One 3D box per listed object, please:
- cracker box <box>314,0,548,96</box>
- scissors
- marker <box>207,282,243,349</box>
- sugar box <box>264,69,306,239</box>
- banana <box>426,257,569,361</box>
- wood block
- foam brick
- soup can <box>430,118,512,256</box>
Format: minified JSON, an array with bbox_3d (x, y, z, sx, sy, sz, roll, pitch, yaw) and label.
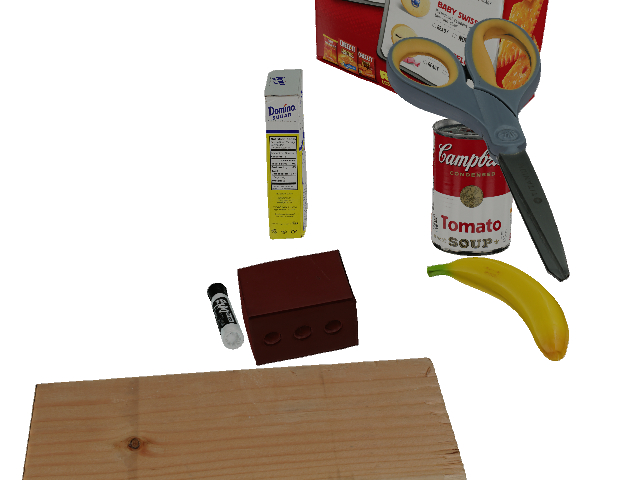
[{"bbox_3d":[0.077,-0.200,0.743,0.164,0.214,0.072,29,51,28],"label":"cracker box"},{"bbox_3d":[0.078,-0.056,0.562,0.096,0.201,0.016,4,-45,6],"label":"scissors"},{"bbox_3d":[-0.087,0.066,0.965,0.020,0.020,0.121,0,18,-13],"label":"marker"},{"bbox_3d":[-0.040,-0.099,1.225,0.048,0.176,0.093,-3,26,2],"label":"sugar box"},{"bbox_3d":[0.191,0.060,1.061,0.069,0.037,0.198,-33,36,-17],"label":"banana"},{"bbox_3d":[-0.039,0.126,0.545,0.206,0.090,0.091,-3,36,-6],"label":"wood block"},{"bbox_3d":[-0.017,0.048,0.764,0.078,0.051,0.053,-11,-44,-5],"label":"foam brick"},{"bbox_3d":[0.125,-0.046,0.882,0.068,0.102,0.068,-1,19,0],"label":"soup can"}]
